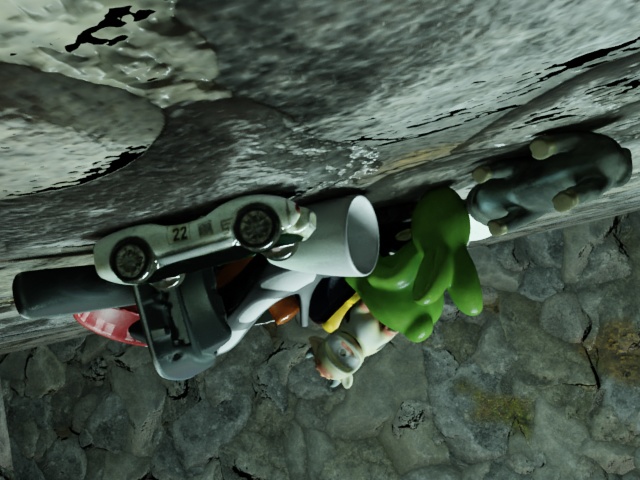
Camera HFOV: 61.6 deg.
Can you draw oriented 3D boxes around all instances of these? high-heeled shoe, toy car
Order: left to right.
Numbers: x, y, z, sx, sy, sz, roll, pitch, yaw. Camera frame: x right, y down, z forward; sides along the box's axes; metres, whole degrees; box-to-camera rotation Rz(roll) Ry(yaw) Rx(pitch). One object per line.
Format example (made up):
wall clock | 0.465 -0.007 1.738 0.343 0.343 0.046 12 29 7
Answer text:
toy car | -0.101 0.002 0.479 0.202 0.056 0.073 -15 167 10
high-heeled shoe | -0.112 0.051 0.632 0.249 0.145 0.086 -6 -157 -4

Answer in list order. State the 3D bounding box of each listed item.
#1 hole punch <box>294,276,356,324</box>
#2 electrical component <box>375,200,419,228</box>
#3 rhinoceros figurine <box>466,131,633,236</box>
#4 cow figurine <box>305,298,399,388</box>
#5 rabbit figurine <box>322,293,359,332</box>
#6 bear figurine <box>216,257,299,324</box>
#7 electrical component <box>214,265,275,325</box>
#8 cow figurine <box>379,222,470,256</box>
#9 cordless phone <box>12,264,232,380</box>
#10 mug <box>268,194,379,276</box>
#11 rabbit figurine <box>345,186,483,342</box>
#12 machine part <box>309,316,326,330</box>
hole punch | -0.001 0.038 0.767 0.116 0.092 0.142 -42 -155 -5
electrical component | 0.098 -0.032 0.701 0.063 0.021 0.094 -11 173 -12
rhinoceros figurine | 0.213 -0.056 0.540 0.112 0.073 0.190 -22 176 -23
cow figurine | 0.059 0.122 0.737 0.195 0.085 0.127 -34 165 -47
rabbit figurine | 0.063 0.084 0.908 0.162 0.122 0.173 -2 130 -46
bear figurine | -0.141 0.105 0.753 0.196 0.132 0.120 -40 180 -11
electrical component | -0.107 0.078 0.853 0.134 0.114 0.058 -12 178 -11
cow figurine | 0.120 -0.002 0.780 0.098 0.068 0.167 -9 175 -44
cordless phone | -0.195 0.076 0.536 0.184 0.146 0.089 -6 157 -39
mug | 0.002 -0.004 0.561 0.107 0.080 0.109 -3 -176 26
rabbit figurine | 0.116 0.023 0.626 0.121 0.159 0.170 9 123 -19
machine part | 0.044 0.105 1.145 0.179 0.179 0.056 -15 175 22
